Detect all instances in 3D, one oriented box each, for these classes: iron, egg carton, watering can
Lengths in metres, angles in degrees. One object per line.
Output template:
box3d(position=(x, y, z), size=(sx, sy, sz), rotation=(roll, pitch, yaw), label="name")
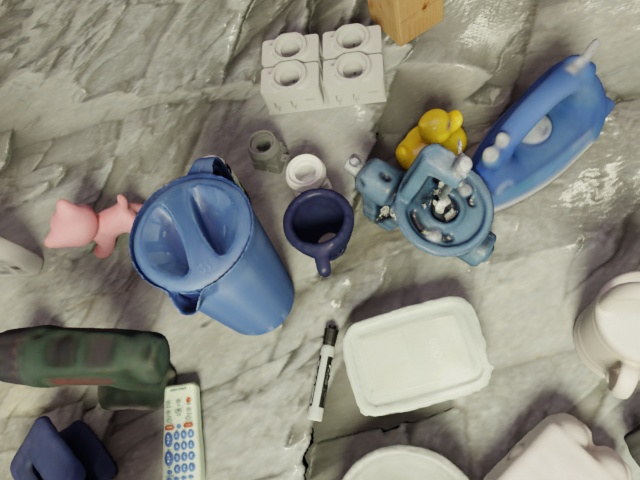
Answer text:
box3d(position=(0.266, -0.138, 0.734), size=(0.258, 0.142, 0.118), rotation=(-44, 66, -8), label="iron")
box3d(position=(0.245, 0.263, 0.608), size=(0.150, 0.069, 0.107), rotation=(-43, 66, -8), label="egg carton")
box3d(position=(0.337, 0.076, 0.600), size=(0.100, 0.194, 0.173), rotation=(-3, 67, 11), label="watering can")

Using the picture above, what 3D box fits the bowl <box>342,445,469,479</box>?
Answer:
box3d(position=(0.095, 0.311, 0.615), size=(0.167, 0.075, 0.167), rotation=(-4, 67, 10), label="bowl")

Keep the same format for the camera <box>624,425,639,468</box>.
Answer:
box3d(position=(0.392, 0.234, 0.573), size=(0.143, 0.101, 0.136), rotation=(-31, 65, -2), label="camera")

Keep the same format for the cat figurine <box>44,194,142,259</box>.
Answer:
box3d(position=(-0.324, -0.027, 0.821), size=(0.128, 0.118, 0.067), rotation=(-25, 64, 0), label="cat figurine")

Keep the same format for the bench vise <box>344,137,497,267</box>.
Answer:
box3d(position=(0.112, -0.053, 0.686), size=(0.207, 0.220, 0.121), rotation=(12, 70, 16), label="bench vise")

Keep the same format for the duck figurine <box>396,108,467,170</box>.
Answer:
box3d(position=(0.153, -0.143, 0.791), size=(0.104, 0.086, 0.077), rotation=(-25, 65, 0), label="duck figurine")

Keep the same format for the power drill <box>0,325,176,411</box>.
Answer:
box3d(position=(-0.274, 0.153, 0.684), size=(0.229, 0.209, 0.075), rotation=(-5, 66, 10), label="power drill")

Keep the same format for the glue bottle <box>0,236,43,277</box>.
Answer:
box3d(position=(-0.475, 0.008, 0.806), size=(0.078, 0.173, 0.037), rotation=(-2, 67, 11), label="glue bottle")

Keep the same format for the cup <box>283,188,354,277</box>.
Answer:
box3d(position=(0.007, 0.003, 0.753), size=(0.091, 0.095, 0.117), rotation=(-11, 66, 7), label="cup")

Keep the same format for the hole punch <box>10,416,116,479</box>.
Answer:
box3d(position=(-0.326, 0.286, 0.703), size=(0.108, 0.091, 0.101), rotation=(40, 80, 23), label="hole punch")
